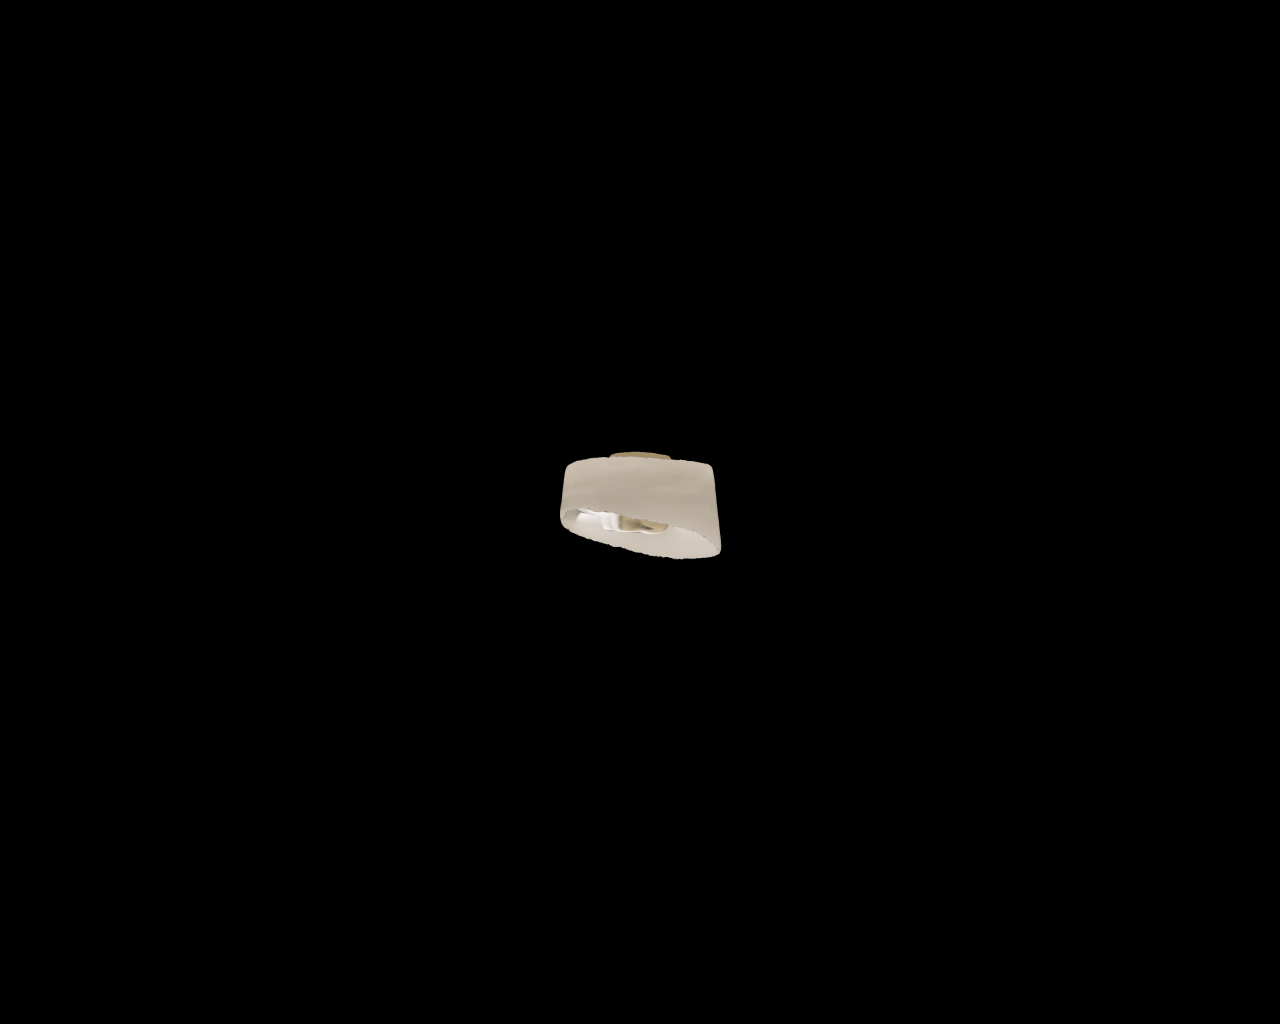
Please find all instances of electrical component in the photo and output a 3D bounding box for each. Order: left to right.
[{"bbox_3d":[0.001,-0.003,0.650,0.099,0.064,0.099,0,-7,0],"label":"electrical component"}]
